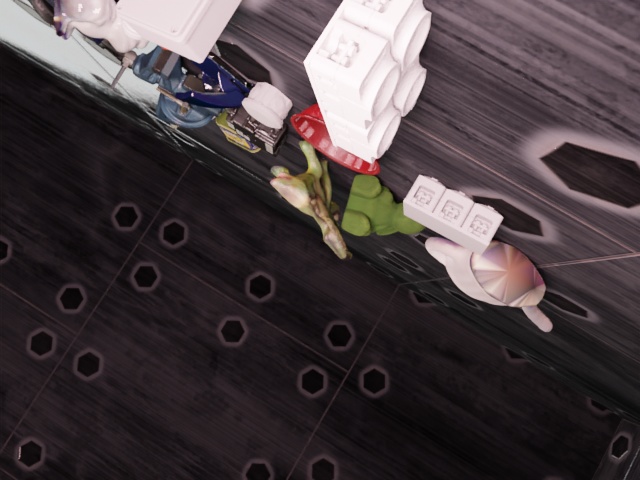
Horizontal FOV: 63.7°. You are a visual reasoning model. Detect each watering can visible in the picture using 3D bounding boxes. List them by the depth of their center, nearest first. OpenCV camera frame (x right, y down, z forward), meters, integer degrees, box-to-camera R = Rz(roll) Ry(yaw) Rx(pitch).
[{"bbox_3d":[0.371,0.091,1.033,0.347,0.104,0.223,33,174,-3],"label":"watering can"}]

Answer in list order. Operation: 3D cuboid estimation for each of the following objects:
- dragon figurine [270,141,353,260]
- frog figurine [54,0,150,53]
[{"bbox_3d":[0.003,-0.056,1.106,0.404,0.121,0.248,42,-157,-55],"label":"dragon figurine"},{"bbox_3d":[-0.389,-0.405,0.933,0.160,0.123,0.137,-4,177,-20],"label":"frog figurine"}]
